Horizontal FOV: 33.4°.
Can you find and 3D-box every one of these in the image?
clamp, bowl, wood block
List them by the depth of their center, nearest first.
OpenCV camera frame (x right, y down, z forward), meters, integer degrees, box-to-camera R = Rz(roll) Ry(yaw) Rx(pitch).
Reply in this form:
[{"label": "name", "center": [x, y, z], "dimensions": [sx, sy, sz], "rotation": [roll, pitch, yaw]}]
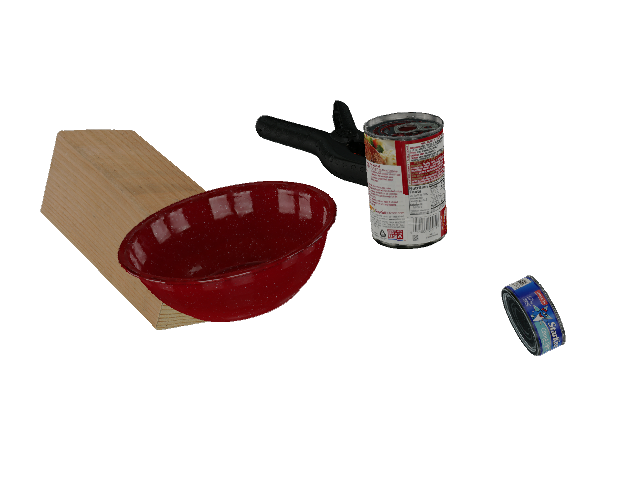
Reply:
[{"label": "bowl", "center": [-0.062, 0.013, 0.781], "dimensions": [0.162, 0.055, 0.162], "rotation": [-10, 25, 5]}, {"label": "wood block", "center": [-0.161, -0.017, 0.979], "dimensions": [0.090, 0.091, 0.206], "rotation": [-6, 34, -44]}, {"label": "clamp", "center": [0.012, -0.100, 1.126], "dimensions": [0.120, 0.039, 0.172], "rotation": [-16, 36, -24]}]

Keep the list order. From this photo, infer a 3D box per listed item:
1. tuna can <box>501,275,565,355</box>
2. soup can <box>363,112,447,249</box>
[{"label": "tuna can", "center": [0.235, 0.084, 1.184], "dimensions": [0.033, 0.086, 0.086], "rotation": [-25, 2, -5]}, {"label": "soup can", "center": [0.074, -0.052, 0.916], "dimensions": [0.068, 0.102, 0.068], "rotation": [-5, 23, 2]}]
